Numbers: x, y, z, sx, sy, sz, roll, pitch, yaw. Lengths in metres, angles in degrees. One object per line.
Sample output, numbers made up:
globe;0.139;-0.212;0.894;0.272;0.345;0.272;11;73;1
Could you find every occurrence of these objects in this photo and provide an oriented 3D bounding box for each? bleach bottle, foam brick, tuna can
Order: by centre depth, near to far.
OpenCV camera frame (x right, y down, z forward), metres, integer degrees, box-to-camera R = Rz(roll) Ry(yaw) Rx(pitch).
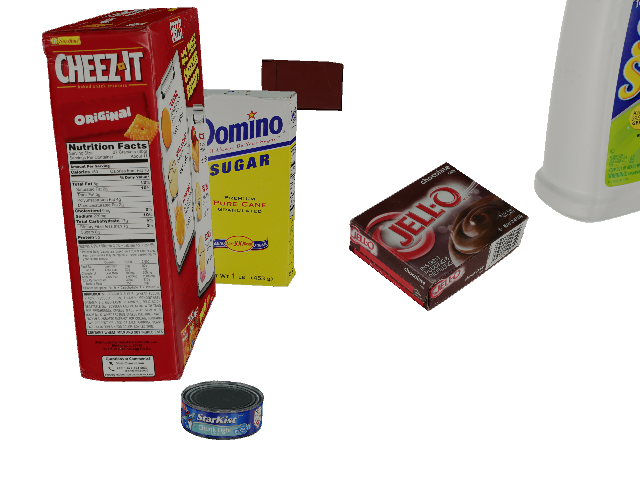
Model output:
bleach bottle;0.190;-0.141;0.656;0.102;0.251;0.068;-16;32;-20
tuna can;-0.102;0.176;1.109;0.086;0.034;0.086;3;12;-1
foam brick;-0.020;-0.167;1.147;0.078;0.051;0.053;-1;12;-19

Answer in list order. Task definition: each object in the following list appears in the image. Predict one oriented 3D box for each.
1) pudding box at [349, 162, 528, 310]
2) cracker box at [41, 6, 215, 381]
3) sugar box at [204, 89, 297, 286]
pudding box;0.092;-0.006;0.839;0.113;0.039;0.090;-30;53;-31
cracker box;-0.117;-0.037;0.693;0.072;0.214;0.164;-2;16;3
sugar box;-0.070;-0.048;0.980;0.093;0.176;0.048;2;16;7
